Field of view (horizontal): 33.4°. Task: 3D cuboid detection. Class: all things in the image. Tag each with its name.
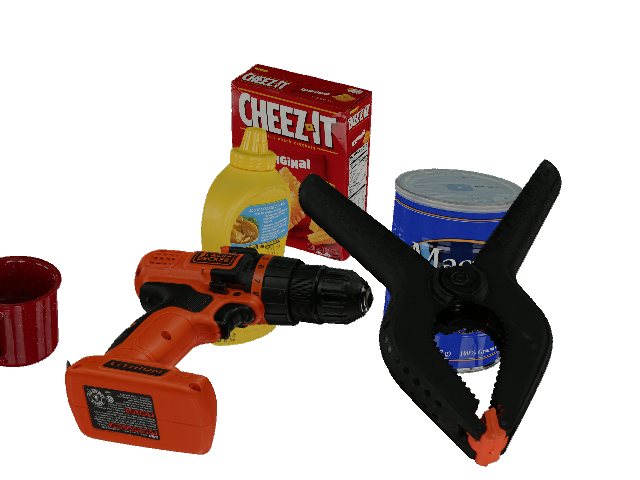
[{"bbox_3d":[0.067,0.029,0.610,0.164,0.210,0.036,1,-42,1],"label":"clamp"},{"bbox_3d":[-0.026,-0.094,1.324,0.164,0.214,0.072,17,36,23],"label":"cracker box"},{"bbox_3d":[-0.310,0.080,1.068,0.093,0.081,0.117,8,31,5],"label":"mug"},{"bbox_3d":[0.105,0.022,0.865,0.103,0.140,0.103,4,19,-2],"label":"coffee can"},{"bbox_3d":[-0.073,0.068,0.736,0.185,0.057,0.187,3,28,20],"label":"power drill"},{"bbox_3d":[-0.067,-0.006,0.958,0.058,0.192,0.096,20,21,35],"label":"mustard bottle"}]
